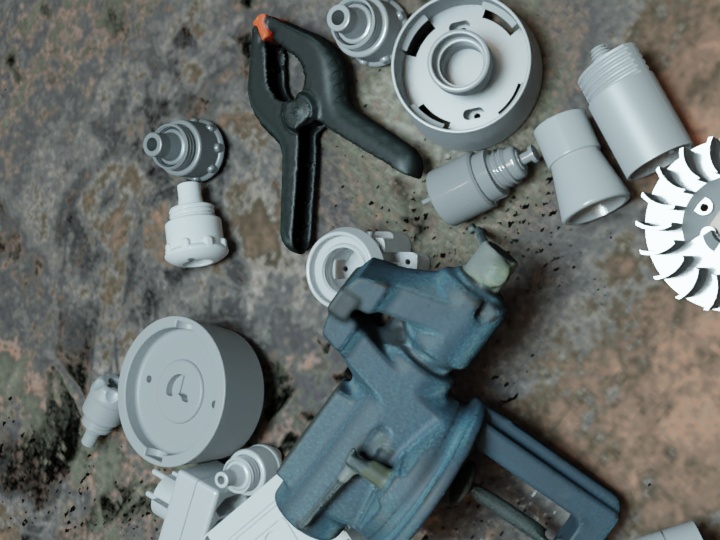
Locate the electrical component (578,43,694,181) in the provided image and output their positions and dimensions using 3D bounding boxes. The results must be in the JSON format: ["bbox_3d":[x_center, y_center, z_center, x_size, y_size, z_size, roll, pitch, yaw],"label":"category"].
[{"bbox_3d":[0.162,-0.099,0.647,0.043,0.043,0.081,-32,75,26],"label":"electrical component"}]

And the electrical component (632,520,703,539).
[{"bbox_3d":[0.215,0.211,0.618,0.074,0.052,0.138,-20,80,6],"label":"electrical component"}]

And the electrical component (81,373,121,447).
[{"bbox_3d":[-0.207,0.115,0.862,0.035,0.035,0.061,38,110,24],"label":"electrical component"}]

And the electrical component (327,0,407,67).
[{"bbox_3d":[0.001,-0.164,0.725,0.048,0.062,0.048,1,91,29],"label":"electrical component"}]

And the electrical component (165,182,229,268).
[{"bbox_3d":[-0.126,-0.035,0.810,0.048,0.048,0.062,-15,77,29],"label":"electrical component"}]

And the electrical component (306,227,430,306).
[{"bbox_3d":[0.000,0.000,0.731,0.078,0.057,0.058,2,92,29],"label":"electrical component"}]

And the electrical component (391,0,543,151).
[{"bbox_3d":[0.069,-0.129,0.701,0.099,0.064,0.099,0,88,16],"label":"electrical component"}]

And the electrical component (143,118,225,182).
[{"bbox_3d":[-0.135,-0.091,0.803,0.048,0.062,0.048,1,91,29],"label":"electrical component"}]

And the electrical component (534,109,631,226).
[{"bbox_3d":[0.134,-0.066,0.665,0.044,0.044,0.065,-28,73,27],"label":"electrical component"}]

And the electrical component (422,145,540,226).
[{"bbox_3d":[0.079,-0.059,0.695,0.078,0.040,0.040,-26,78,27],"label":"electrical component"}]

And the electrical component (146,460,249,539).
[{"bbox_3d":[-0.131,0.176,0.813,0.077,0.047,0.065,23,101,27],"label":"electrical component"}]

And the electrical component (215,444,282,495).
[{"bbox_3d":[-0.082,0.146,0.776,0.035,0.061,0.035,0,91,29],"label":"electrical component"}]

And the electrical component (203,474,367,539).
[{"bbox_3d":[-0.044,0.188,0.759,0.113,0.057,0.078,-43,71,23],"label":"electrical component"}]

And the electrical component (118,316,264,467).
[{"bbox_3d":[-0.120,0.090,0.794,0.108,0.060,0.108,-6,79,35],"label":"electrical component"}]
